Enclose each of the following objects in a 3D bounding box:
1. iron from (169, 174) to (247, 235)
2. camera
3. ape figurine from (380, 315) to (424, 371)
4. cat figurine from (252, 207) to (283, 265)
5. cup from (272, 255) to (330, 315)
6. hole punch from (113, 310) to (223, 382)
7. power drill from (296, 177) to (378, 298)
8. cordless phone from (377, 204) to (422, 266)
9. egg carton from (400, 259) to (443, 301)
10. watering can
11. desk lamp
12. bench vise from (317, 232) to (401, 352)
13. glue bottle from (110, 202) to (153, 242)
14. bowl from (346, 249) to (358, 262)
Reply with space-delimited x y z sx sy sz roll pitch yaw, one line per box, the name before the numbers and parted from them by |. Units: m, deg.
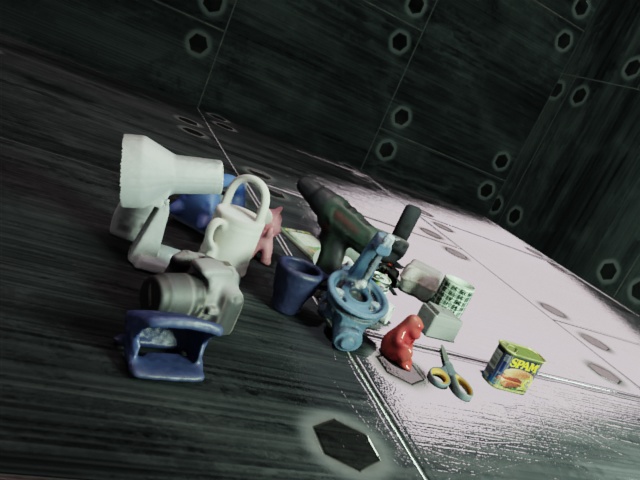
iron | -0.221 -0.091 1.295 0.118 0.141 0.259 28 15 15
camera | -0.201 0.068 0.864 0.137 0.101 0.142 7 23 -48
ape figurine | 0.158 0.180 1.051 0.076 0.092 0.078 32 17 27
cat figurine | -0.117 -0.022 1.266 0.067 0.118 0.127 21 15 -11
cup | -0.038 0.091 1.048 0.118 0.095 0.091 18 16 -22
hole punch | -0.192 0.117 0.728 0.109 0.091 0.100 14 18 -35
power drill | 0.011 0.004 1.199 0.229 0.208 0.076 30 16 20
cordless phone | 0.204 -0.034 1.669 0.147 0.185 0.094 22 15 -7
egg carton | 0.267 0.104 1.519 0.107 0.069 0.150 27 15 11
watering can | -0.156 -0.035 1.104 0.101 0.194 0.173 24 15 0
desk lamp | -0.262 -0.057 0.979 0.204 0.213 0.117 18 16 -21
bench vise | 0.061 0.066 1.043 0.122 0.220 0.206 15 17 -29
glue bottle | -0.321 -0.080 1.044 0.078 0.173 0.037 20 15 -15
bowl | 0.085 0.019 1.521 0.167 0.075 0.167 23 15 -6
